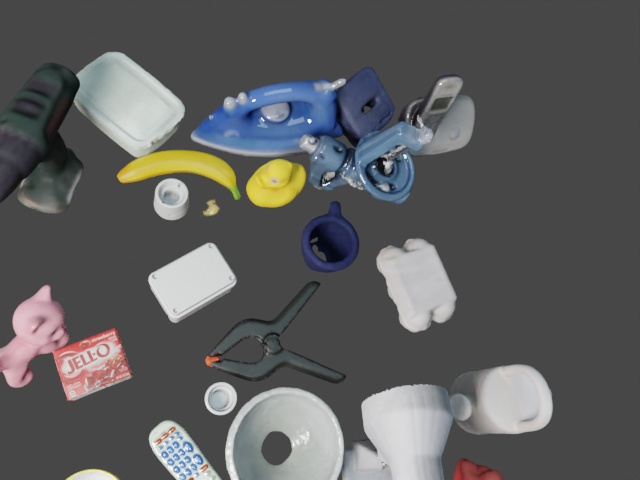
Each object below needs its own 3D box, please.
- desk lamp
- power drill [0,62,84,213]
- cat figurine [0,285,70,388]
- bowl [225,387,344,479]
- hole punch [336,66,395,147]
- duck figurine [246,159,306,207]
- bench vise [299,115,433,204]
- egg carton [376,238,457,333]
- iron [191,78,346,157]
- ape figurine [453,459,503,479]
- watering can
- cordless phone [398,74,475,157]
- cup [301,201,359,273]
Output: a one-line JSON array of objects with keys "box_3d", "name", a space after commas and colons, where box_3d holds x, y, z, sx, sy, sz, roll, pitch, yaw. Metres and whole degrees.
[{"box_3d": [0.109, 0.309, 0.783, 0.118, 0.213, 0.203, 3, 71, -14], "name": "desk lamp"}, {"box_3d": [-0.391, -0.118, 0.791, 0.076, 0.208, 0.230, 16, 68, -9], "name": "power drill"}, {"box_3d": [-0.386, 0.127, 0.760, 0.067, 0.117, 0.128, 38, 66, 0], "name": "cat figurine"}, {"box_3d": [-0.054, 0.297, 0.817, 0.168, 0.074, 0.167, 5, 71, -14], "name": "bowl"}, {"box_3d": [0.078, -0.239, 1.026, 0.101, 0.091, 0.109, 44, 67, 2], "name": "hole punch"}, {"box_3d": [-0.067, -0.104, 0.943, 0.105, 0.086, 0.077, -24, 79, -21], "name": "duck figurine"}, {"box_3d": [0.076, -0.127, 0.918, 0.208, 0.219, 0.121, -1, 72, -16], "name": "bench vise"}, {"box_3d": [0.161, 0.073, 0.955, 0.107, 0.069, 0.150, -18, 78, -20], "name": "egg carton"}, {"box_3d": [-0.081, -0.215, 0.946, 0.259, 0.141, 0.118, -12, 75, -19], "name": "iron"}, {"box_3d": [0.246, 0.367, 0.867, 0.076, 0.092, 0.078, -36, 84, -23], "name": "ape figurine"}, {"box_3d": [0.274, 0.244, 0.861, 0.173, 0.194, 0.101, -26, 80, -21], "name": "watering can"}, {"box_3d": [0.227, -0.229, 1.013, 0.148, 0.185, 0.094, -15, 76, -19], "name": "cordless phone"}, {"box_3d": [0.008, 0.003, 0.923, 0.092, 0.095, 0.118, 11, 69, -11], "name": "cup"}]
